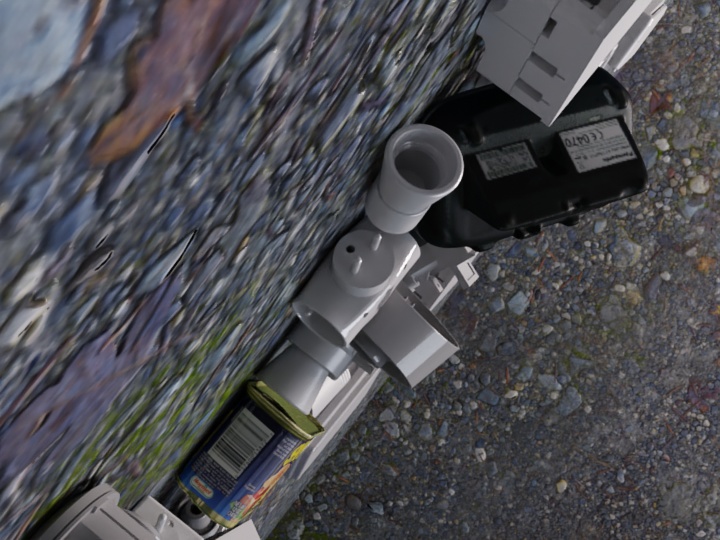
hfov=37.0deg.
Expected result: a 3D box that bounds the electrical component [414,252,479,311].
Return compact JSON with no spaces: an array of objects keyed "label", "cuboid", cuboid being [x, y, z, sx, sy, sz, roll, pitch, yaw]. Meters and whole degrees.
[{"label":"electrical component","cuboid":[0.089,-0.058,0.880,0.186,0.060,0.105,-56,173,28]}]

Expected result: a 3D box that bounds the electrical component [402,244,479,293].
[{"label":"electrical component","cuboid":[0.052,-0.018,0.806,0.064,0.081,0.042,-31,180,18]}]

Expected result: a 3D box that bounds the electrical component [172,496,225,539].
[{"label":"electrical component","cuboid":[-0.123,0.191,0.817,0.048,0.048,0.062,-49,165,-28]}]

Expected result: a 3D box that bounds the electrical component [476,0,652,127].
[{"label":"electrical component","cuboid":[0.134,-0.168,0.602,0.150,0.062,0.089,-50,173,-22]}]

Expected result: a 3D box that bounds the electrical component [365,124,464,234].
[{"label":"electrical component","cuboid":[0.026,-0.047,0.602,0.044,0.044,0.065,-49,177,-26]}]

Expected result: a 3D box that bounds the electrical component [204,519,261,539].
[{"label":"electrical component","cuboid":[-0.120,0.224,0.739,0.113,0.057,0.078,-28,173,23]}]

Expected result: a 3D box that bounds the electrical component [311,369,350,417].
[{"label":"electrical component","cuboid":[-0.038,0.088,0.851,0.043,0.043,0.081,-57,172,33]}]

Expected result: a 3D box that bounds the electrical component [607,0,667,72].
[{"label":"electrical component","cuboid":[0.215,-0.215,0.908,0.061,0.062,0.096,-56,172,30]}]

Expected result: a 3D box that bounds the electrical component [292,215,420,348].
[{"label":"electrical component","cuboid":[0.000,0.000,0.652,0.077,0.043,0.079,-50,173,-19]}]

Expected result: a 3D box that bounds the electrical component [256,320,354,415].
[{"label":"electrical component","cuboid":[-0.037,0.063,0.729,0.055,0.045,0.045,-52,173,-7]}]

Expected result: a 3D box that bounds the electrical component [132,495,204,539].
[{"label":"electrical component","cuboid":[-0.130,0.169,0.642,0.065,0.047,0.076,-47,169,-41]}]

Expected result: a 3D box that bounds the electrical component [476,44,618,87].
[{"label":"electrical component","cuboid":[0.130,-0.142,0.721,0.095,0.059,0.053,-47,171,-36]}]

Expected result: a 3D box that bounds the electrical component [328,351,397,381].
[{"label":"electrical component","cuboid":[0.005,0.054,0.822,0.065,0.077,0.047,-56,172,31]}]

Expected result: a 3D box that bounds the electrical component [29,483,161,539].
[{"label":"electrical component","cuboid":[-0.129,0.143,0.497,0.080,0.051,0.080,-51,173,-9]}]

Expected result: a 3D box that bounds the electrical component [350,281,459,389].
[{"label":"electrical component","cuboid":[0.021,0.032,0.740,0.064,0.099,0.099,-45,172,-9]}]

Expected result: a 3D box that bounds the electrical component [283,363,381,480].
[{"label":"electrical component","cuboid":[-0.040,0.116,0.931,0.108,0.056,0.108,-49,173,-24]}]
